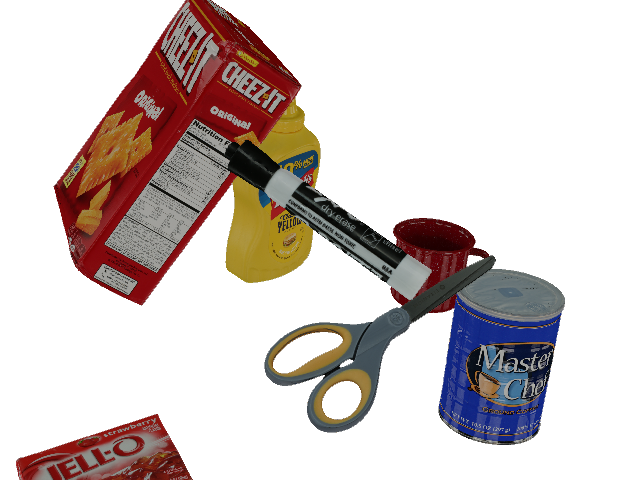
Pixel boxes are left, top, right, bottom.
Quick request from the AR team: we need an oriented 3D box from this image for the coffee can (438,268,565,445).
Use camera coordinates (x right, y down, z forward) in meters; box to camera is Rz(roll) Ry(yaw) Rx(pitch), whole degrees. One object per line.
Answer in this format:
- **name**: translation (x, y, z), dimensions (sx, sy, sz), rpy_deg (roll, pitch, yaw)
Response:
- **coffee can**: translation (0.174, 0.112, 1.039), dimensions (0.103, 0.140, 0.103), rpy_deg (5, 23, -2)

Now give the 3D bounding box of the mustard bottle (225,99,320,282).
- **mustard bottle**: translation (-0.043, -0.057, 1.029), dimensions (0.096, 0.192, 0.058), rpy_deg (-23, 43, -39)

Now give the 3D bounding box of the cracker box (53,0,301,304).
- **cracker box**: translation (-0.124, -0.080, 0.854), dimensions (0.072, 0.214, 0.164), rpy_deg (30, 13, -30)

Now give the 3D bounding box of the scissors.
- **scissors**: translation (0.058, 0.081, 0.812), dimensions (0.201, 0.096, 0.016), rpy_deg (-17, -27, -8)

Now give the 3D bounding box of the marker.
- **marker**: translation (0.002, -0.012, 0.539), dimensions (0.121, 0.020, 0.020), rpy_deg (35, 4, 6)

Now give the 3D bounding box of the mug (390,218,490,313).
- **mug**: translation (0.136, 0.031, 1.218), dimensions (0.117, 0.081, 0.093), rpy_deg (5, 25, -2)

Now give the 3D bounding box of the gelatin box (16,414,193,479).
- **gelatin box**: translation (-0.123, 0.141, 0.613), dimensions (0.089, 0.030, 0.073), rpy_deg (-15, 27, -19)
